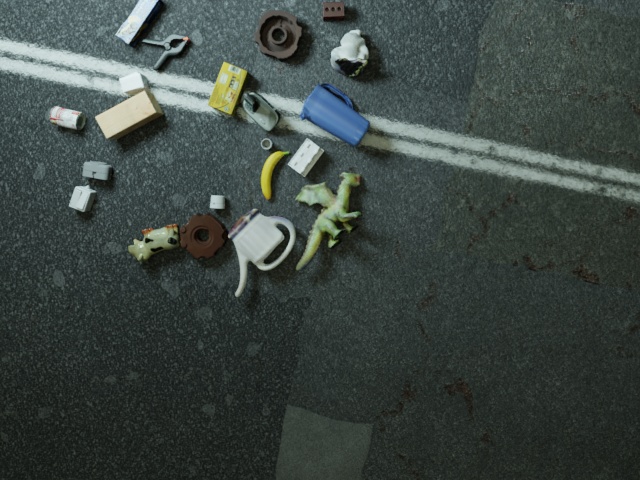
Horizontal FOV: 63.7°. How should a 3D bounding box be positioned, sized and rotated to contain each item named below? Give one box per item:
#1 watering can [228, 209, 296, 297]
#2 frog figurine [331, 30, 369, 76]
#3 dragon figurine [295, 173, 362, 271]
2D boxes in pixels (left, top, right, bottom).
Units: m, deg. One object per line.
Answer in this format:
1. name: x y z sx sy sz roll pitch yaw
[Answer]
1. watering can: -0.253 0.033 1.919 0.347 0.104 0.224 -45 93 4
2. frog figurine: 0.107 -0.677 1.863 0.137 0.120 0.163 -7 61 10
3. dragon figurine: 0.006 -0.097 1.924 0.410 0.121 0.245 -39 77 3
